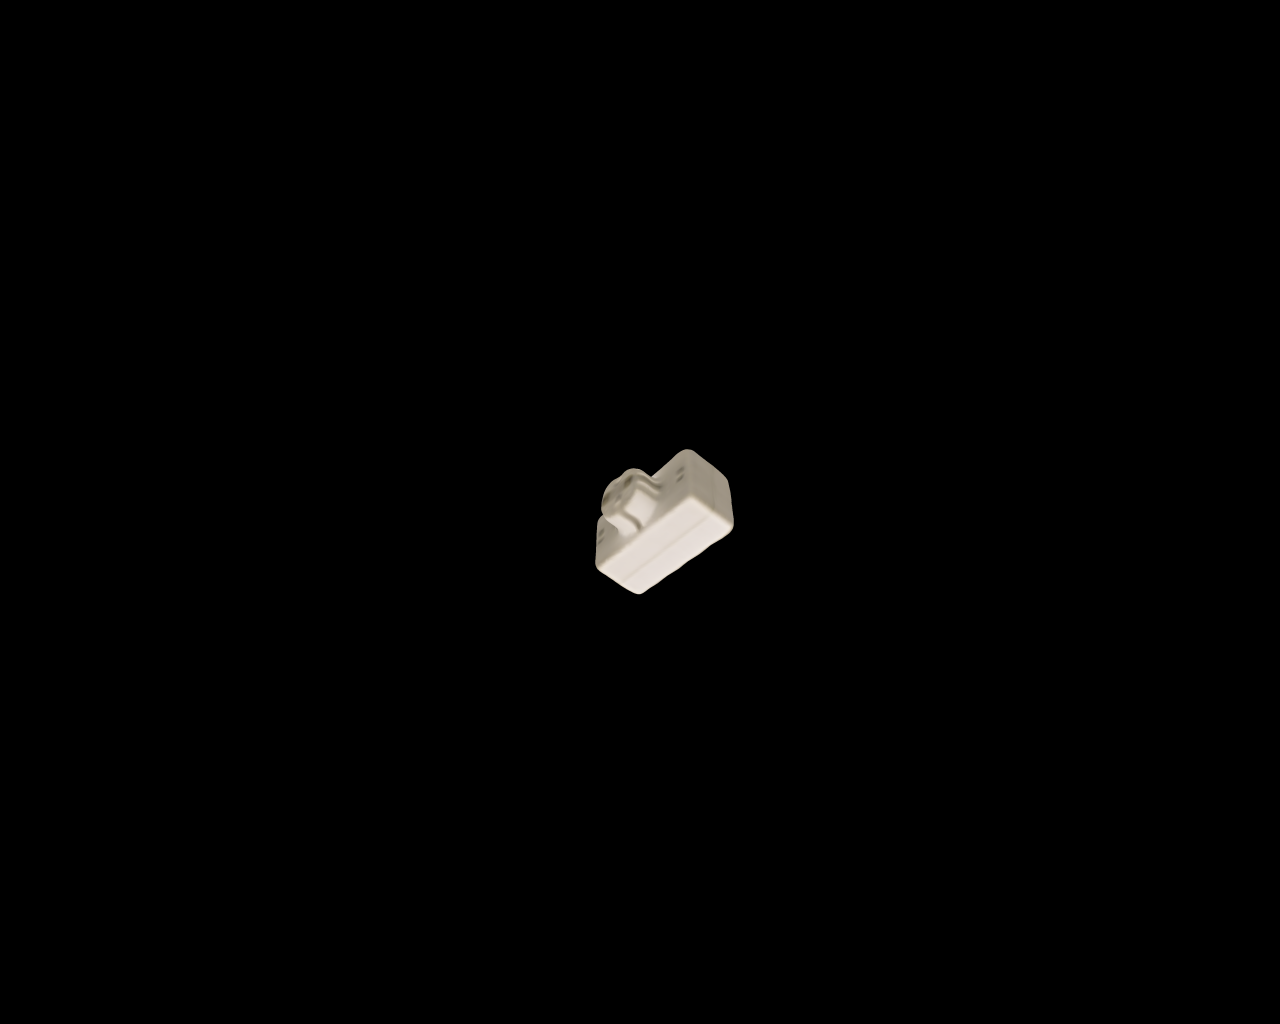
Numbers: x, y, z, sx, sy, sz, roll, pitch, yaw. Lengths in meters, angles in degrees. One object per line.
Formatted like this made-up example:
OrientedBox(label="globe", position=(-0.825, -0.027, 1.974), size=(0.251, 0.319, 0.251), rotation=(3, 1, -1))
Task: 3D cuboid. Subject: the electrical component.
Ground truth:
OrientedBox(label="electrical component", position=(0.001, -0.003, 0.650), size=(0.075, 0.047, 0.083), rotation=(36, -58, -27))
